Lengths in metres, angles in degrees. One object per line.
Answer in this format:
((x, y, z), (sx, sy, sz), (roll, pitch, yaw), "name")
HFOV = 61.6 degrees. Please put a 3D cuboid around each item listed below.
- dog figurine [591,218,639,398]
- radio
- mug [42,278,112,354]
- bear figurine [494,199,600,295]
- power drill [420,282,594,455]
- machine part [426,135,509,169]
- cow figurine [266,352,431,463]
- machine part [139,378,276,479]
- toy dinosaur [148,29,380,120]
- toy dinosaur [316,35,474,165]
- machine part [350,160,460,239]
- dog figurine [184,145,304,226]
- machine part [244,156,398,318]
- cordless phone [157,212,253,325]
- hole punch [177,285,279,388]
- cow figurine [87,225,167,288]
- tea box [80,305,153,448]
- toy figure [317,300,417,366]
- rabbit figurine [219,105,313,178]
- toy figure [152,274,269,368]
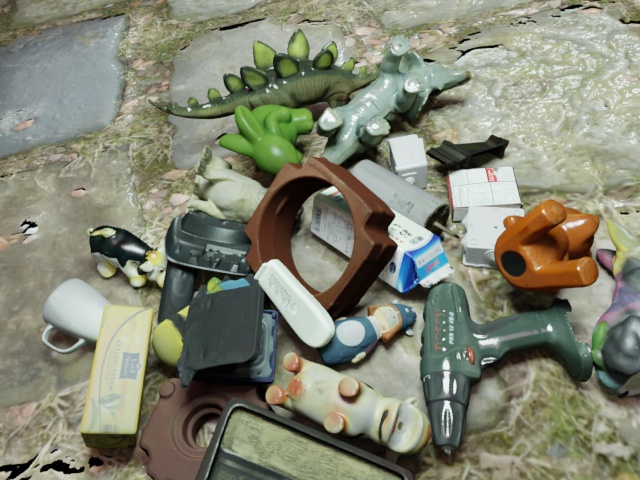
((0.412, 0.077, 0.707), (0.192, 0.108, 0.219), (-17, 46, 1), "dog figurine")
((-0.024, 0.284, 0.599), (0.230, 0.073, 0.131), (21, 57, 5), "radio")
((-0.363, 0.126, 0.824), (0.107, 0.080, 0.109), (25, 55, 14), "mug")
((0.333, -0.001, 0.732), (0.196, 0.132, 0.120), (-20, 80, -32), "bear figurine")
((0.233, 0.155, 0.698), (0.207, 0.085, 0.232), (-11, 47, 11), "power drill")
((0.260, -0.154, 0.936), (0.139, 0.039, 0.084), (-13, 27, -20), "machine part")
((0.045, 0.211, 0.663), (0.195, 0.127, 0.085), (10, 72, 38), "cow figurine")
((-0.144, 0.248, 0.700), (0.179, 0.056, 0.179), (-5, 52, 6), "machine part")
((-0.075, -0.281, 1.023), (0.471, 0.198, 0.105), (-21, 48, -9), "toy dinosaur")
((0.092, -0.226, 0.985), (0.405, 0.192, 0.131), (-40, 81, -7), "toy dinosaur")
((0.124, -0.065, 0.888), (0.079, 0.079, 0.243), (-40, 55, -21), "machine part")
((-0.130, -0.079, 0.954), (0.190, 0.121, 0.172), (14, 26, -13), "dog figurine")
((-0.002, -0.002, 0.789), (0.202, 0.087, 0.201), (45, 111, 30), "machine part")
((-0.178, 0.057, 0.851), (0.146, 0.089, 0.184), (13, 76, -23), "cordless phone")
((-0.115, 0.130, 0.707), (0.116, 0.092, 0.142), (-9, 57, 16), "hole punch")
((-0.302, 0.024, 0.883), (0.168, 0.098, 0.068), (13, 49, 20), "cow figurine")
((-0.270, 0.184, 0.725), (0.068, 0.098, 0.170), (7, 56, -14), "tea box")
((0.069, 0.129, 0.758), (0.154, 0.058, 0.064), (-23, 90, -10), "toy figure")
((-0.083, -0.173, 0.929), (0.159, 0.121, 0.170), (22, 27, -23), "rabbit figurine")
((-0.162, 0.114, 0.789), (0.180, 0.089, 0.082), (-36, 49, -15), "toy figure")
